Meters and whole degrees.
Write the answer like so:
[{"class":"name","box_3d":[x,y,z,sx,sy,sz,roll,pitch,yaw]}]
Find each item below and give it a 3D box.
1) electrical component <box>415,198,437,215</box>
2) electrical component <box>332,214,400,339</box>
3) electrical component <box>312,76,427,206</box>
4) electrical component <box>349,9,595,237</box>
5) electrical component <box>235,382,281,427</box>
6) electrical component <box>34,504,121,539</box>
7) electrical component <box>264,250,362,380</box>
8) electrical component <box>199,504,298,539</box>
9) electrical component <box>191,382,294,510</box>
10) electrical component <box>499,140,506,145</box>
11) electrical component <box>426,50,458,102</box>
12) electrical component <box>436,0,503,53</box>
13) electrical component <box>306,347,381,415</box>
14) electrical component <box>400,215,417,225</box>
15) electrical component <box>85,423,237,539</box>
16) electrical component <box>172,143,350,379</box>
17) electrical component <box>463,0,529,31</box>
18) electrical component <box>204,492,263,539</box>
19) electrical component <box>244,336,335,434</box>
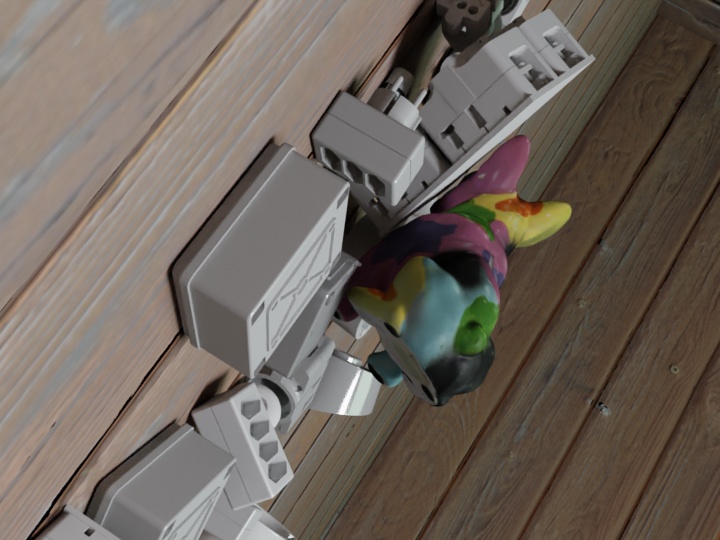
[{"class":"electrical component","box_3d":[0.060,-0.088,1.043,0.062,0.048,0.048,-61,172,-28]},{"class":"electrical component","box_3d":[0.000,0.000,0.953,0.108,0.060,0.108,-57,170,-15]},{"class":"electrical component","box_3d":[0.016,-0.096,0.725,0.076,0.066,0.047,-57,170,-12]},{"class":"electrical component","box_3d":[0.078,-0.115,0.831,0.105,0.060,0.186,-37,177,-46]},{"class":"electrical component","box_3d":[-0.096,0.127,0.909,0.048,0.048,0.062,-52,174,-37]},{"class":"electrical component","box_3d":[-0.131,0.243,0.649,0.060,0.186,0.105,-45,163,-56]},{"class":"electrical component","box_3d":[-0.047,0.016,0.760,0.096,0.061,0.061,-64,172,31]},{"class":"electrical component","box_3d":[-0.115,0.252,1.015,0.060,0.108,0.108,-52,170,-7]},{"class":"electrical component","box_3d":[-0.106,0.141,0.836,0.076,0.083,0.047,-22,-177,19]},{"class":"electrical component","box_3d":[0.111,-0.146,1.025,0.083,0.076,0.047,-64,169,25]},{"class":"electrical component","box_3d":[0.092,-0.170,0.950,0.077,0.044,0.079,-60,170,7]},{"class":"electrical component","box_3d":[0.087,-0.200,0.836,0.066,0.048,0.055,-56,163,-16]},{"class":"electrical component","box_3d":[-0.030,0.108,1.036,0.064,0.099,0.099,-65,171,-3]},{"class":"electrical component","box_3d":[0.066,-0.023,1.220,0.061,0.061,0.096,-59,170,2]},{"class":"electrical component","box_3d":[-0.149,0.179,0.756,0.108,0.056,0.109,-63,170,24]},{"class":"electrical component","box_3d":[-0.059,-0.004,0.657,0.108,0.056,0.108,-55,170,-23]},{"class":"electrical component","box_3d":[0.119,-0.229,0.916,0.081,0.042,0.064,-60,172,7]},{"class":"electrical component","box_3d":[-0.115,0.194,0.947,0.076,0.066,0.047,-57,170,-11]},{"class":"electrical component","box_3d":[-0.066,0.095,0.938,0.055,0.050,0.089,-50,167,-46]}]
